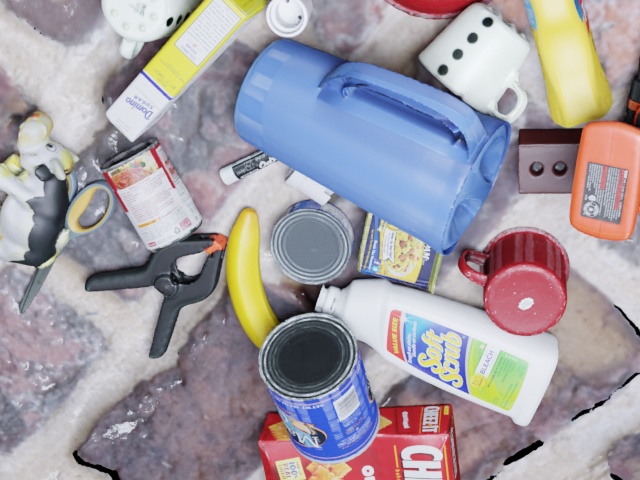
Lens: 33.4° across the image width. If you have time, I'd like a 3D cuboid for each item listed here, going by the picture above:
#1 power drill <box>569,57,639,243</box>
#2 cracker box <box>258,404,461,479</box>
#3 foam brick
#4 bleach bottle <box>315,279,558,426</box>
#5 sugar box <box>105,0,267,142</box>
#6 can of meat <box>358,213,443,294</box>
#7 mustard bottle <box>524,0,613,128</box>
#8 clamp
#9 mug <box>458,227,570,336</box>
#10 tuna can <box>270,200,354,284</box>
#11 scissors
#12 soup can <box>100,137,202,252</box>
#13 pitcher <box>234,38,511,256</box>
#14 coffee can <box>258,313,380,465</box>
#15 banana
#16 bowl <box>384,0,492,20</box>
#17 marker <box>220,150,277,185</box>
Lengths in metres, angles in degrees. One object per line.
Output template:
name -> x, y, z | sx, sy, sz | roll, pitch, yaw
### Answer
power drill -> 0.281, -0.091, 0.946 | 0.057, 0.187, 0.184 | 13, 116, 28
cracker box -> 0.050, 0.276, 1.208 | 0.214, 0.072, 0.164 | -4, 112, 12
foam brick -> 0.231, -0.077, 1.033 | 0.078, 0.051, 0.053 | -1, 113, 11
bleach bottle -> 0.115, 0.107, 1.121 | 0.251, 0.068, 0.103 | 19, 117, 1
sugar box -> -0.130, -0.179, 1.038 | 0.176, 0.093, 0.048 | -40, 100, 22
can of meat -> 0.088, -0.005, 1.090 | 0.084, 0.057, 0.102 | 14, 115, 7
mustard bottle -> 0.213, -0.204, 0.958 | 0.058, 0.096, 0.191 | -14, 109, 18
clamp -> -0.176, 0.042, 1.171 | 0.120, 0.039, 0.172 | 38, 111, -13
mug -> 0.195, 0.040, 1.073 | 0.117, 0.081, 0.093 | 22, 115, 1
tuna can -> -0.007, 0.001, 1.123 | 0.086, 0.033, 0.086 | 4, 114, 9
scissors -> -0.306, -0.008, 1.187 | 0.202, 0.016, 0.096 | -40, 99, 23
soup can -> -0.175, -0.047, 1.117 | 0.069, 0.068, 0.102 | -22, 108, 19
pitcher -> 0.045, -0.101, 0.986 | 0.243, 0.144, 0.149 | 27, 112, 17
coffee can -> 0.001, 0.157, 1.113 | 0.103, 0.102, 0.140 | -3, 142, 12
banana -> -0.063, 0.061, 1.161 | 0.069, 0.037, 0.198 | -25, 108, 0
bowl -> 0.107, -0.276, 0.971 | 0.162, 0.055, 0.162 | 4, 114, 9
marker -> -0.048, -0.089, 1.101 | 0.121, 0.020, 0.020 | -24, 106, 19
